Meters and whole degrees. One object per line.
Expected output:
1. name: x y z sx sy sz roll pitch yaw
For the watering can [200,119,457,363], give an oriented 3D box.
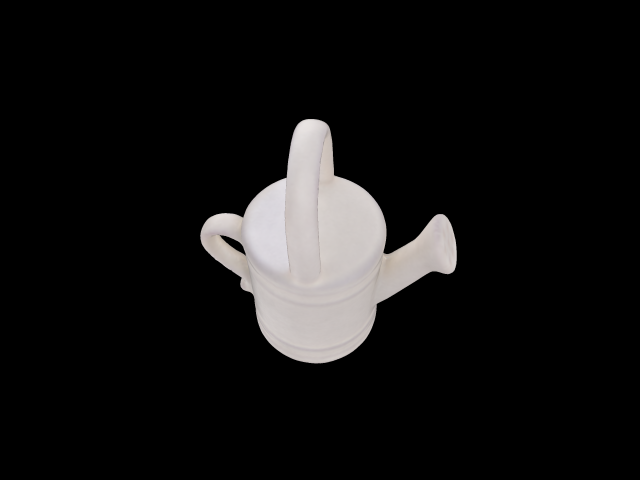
1. watering can: 0.004 0.000 0.401 0.173 0.194 0.100 -11 55 -7
